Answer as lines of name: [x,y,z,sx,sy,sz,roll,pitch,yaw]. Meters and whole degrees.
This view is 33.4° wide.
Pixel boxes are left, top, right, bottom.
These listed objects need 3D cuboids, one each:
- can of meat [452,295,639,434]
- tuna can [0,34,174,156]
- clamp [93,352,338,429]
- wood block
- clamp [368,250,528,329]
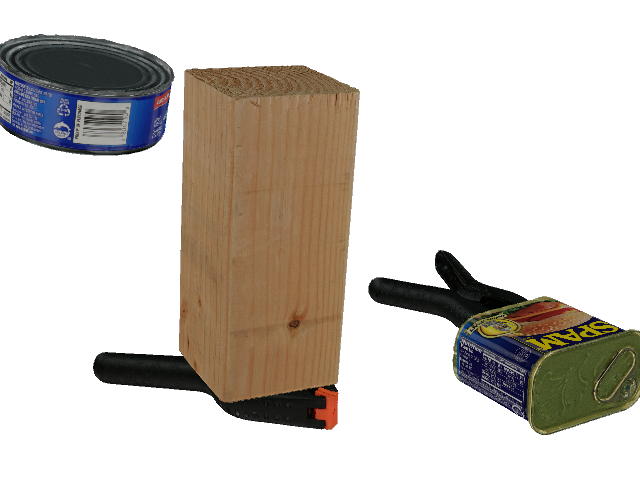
can of meat: [0.152,0.079,0.713,0.101,0.057,0.084,-10,20,-29]
tuna can: [-0.117,-0.073,0.528,0.086,0.034,0.086,10,25,-5]
clamp: [-0.060,0.106,0.885,0.210,0.036,0.164,12,21,35]
wood block: [-0.039,-0.007,0.721,0.090,0.206,0.090,-6,22,-26]
clamp: [0.145,0.056,1.027,0.172,0.039,0.120,23,36,28]
